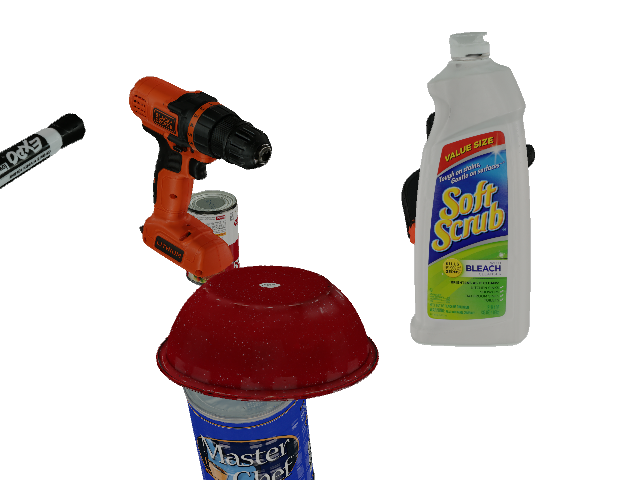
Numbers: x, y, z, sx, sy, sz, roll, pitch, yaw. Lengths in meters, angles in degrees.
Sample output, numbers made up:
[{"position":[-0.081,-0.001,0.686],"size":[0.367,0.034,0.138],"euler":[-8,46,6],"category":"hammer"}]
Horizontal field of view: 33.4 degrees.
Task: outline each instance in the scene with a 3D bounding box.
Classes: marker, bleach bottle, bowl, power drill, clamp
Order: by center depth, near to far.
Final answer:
[{"position":[-0.182,-0.050,0.649],"size":[0.020,0.020,0.121],"euler":[0,26,27],"category":"marker"},{"position":[-0.037,0.057,0.766],"size":[0.162,0.055,0.162],"euler":[1,16,0],"category":"bowl"},{"position":[0.118,-0.041,0.870],"size":[0.103,0.251,0.068],"euler":[-1,15,16],"category":"bleach bottle"},{"position":[0.127,-0.067,1.090],"size":[0.120,0.039,0.171],"euler":[28,54,29],"category":"clamp"},{"position":[-0.124,-0.060,1.094],"size":[0.185,0.188,0.057],"euler":[30,38,34],"category":"power drill"}]

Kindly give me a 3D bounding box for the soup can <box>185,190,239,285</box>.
[{"position":[-0.135,-0.003,1.323],"size":[0.068,0.102,0.068],"euler":[0,26,0],"category":"soup can"}]

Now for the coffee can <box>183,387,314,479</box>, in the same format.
[{"position":[-0.061,0.166,0.938],"size":[0.103,0.140,0.103],"euler":[-3,38,2],"category":"coffee can"}]
